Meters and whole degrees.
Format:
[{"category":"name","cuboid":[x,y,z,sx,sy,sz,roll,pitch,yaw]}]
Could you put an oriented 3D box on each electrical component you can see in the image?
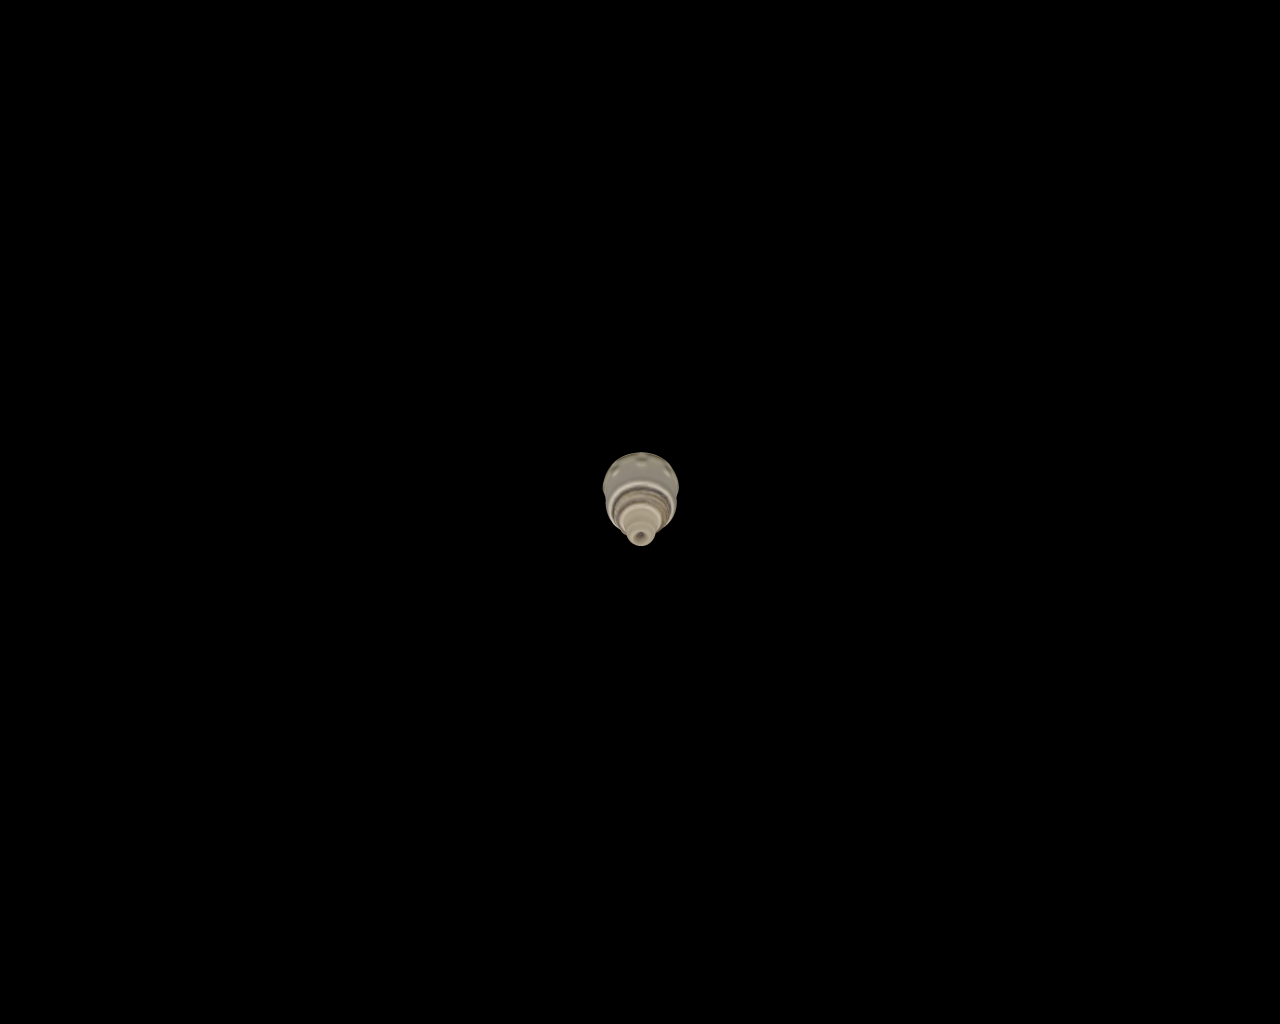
[{"category":"electrical component","cuboid":[0.001,-0.003,0.650,0.048,0.048,0.062,0,36,0]}]
